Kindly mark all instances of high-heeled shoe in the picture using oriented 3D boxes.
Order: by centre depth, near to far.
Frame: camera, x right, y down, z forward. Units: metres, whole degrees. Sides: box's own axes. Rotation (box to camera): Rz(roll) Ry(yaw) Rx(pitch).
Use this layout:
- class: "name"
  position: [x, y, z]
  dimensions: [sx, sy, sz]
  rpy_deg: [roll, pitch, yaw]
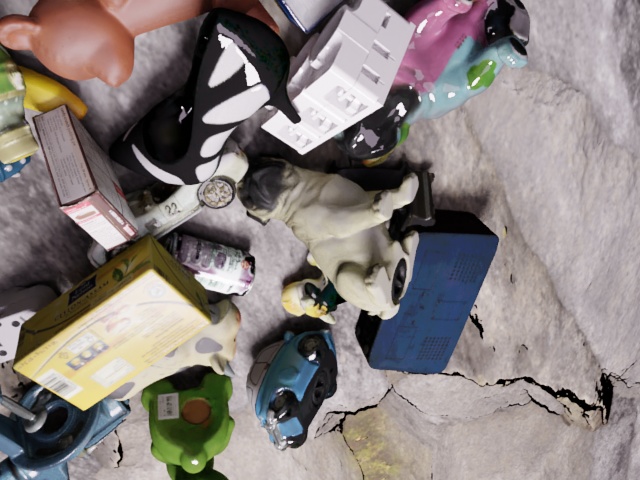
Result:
- class: "high-heeled shoe"
  position: [-0.130, -0.116, 0.467]
  dimensions: [0.249, 0.086, 0.145]
  rpy_deg: [-10, 159, 23]

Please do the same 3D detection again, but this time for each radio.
- class: "radio"
  position: [0.138, 0.073, 0.734]
  dimensions: [0.131, 0.073, 0.229]
  rpy_deg: [6, 116, -19]

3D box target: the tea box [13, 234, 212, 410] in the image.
- class: "tea box"
  position: [-0.210, 0.085, 0.552]
  dimensions: [0.170, 0.068, 0.098]
  rpy_deg: [-34, 127, 2]

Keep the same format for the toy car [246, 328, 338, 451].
- class: "toy car"
  position: [-0.045, 0.192, 0.724]
  dimensions: [0.103, 0.162, 0.109]
  rpy_deg: [10, 135, 29]

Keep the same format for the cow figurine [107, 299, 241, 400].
- class: "cow figurine"
  position: [-0.187, 0.133, 0.664]
  dimensions: [0.195, 0.086, 0.127]
  rpy_deg: [-27, 117, -3]

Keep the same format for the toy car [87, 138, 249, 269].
- class: "toy car"
  position: [-0.166, -0.040, 0.575]
  dimensions: [0.202, 0.074, 0.056]
  rpy_deg: [-33, 127, 3]

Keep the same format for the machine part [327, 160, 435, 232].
- class: "machine part"
  position: [0.073, -0.057, 0.644]
  dimensions: [0.139, 0.039, 0.084]
  rpy_deg: [8, 74, -11]

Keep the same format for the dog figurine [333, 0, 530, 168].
- class: "dog figurine"
  position: [0.097, -0.172, 0.565]
  dimensions: [0.108, 0.191, 0.219]
  rpy_deg: [39, 134, -15]

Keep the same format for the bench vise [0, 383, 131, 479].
- class: "bench vise"
  position: [-0.355, 0.230, 0.635]
  dimensions: [0.224, 0.129, 0.240]
  rpy_deg: [-28, 141, -9]

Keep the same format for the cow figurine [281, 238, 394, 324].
- class: "cow figurine"
  position: [0.026, 0.050, 0.671]
  dimensions: [0.167, 0.098, 0.068]
  rpy_deg: [-46, 127, 11]

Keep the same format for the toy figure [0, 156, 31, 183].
- class: "toy figure"
  position: [-0.362, -0.068, 0.514]
  dimensions: [0.154, 0.058, 0.064]
  rpy_deg: [-8, 160, -13]

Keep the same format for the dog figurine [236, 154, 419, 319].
- class: "dog figurine"
  position: [0.001, -0.004, 0.591]
  dimensions: [0.191, 0.121, 0.172]
  rpy_deg: [8, 101, 28]

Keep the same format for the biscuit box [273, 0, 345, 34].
- class: "biscuit box"
  position: [-0.057, -0.267, 0.429]
  dimensions: [0.059, 0.063, 0.202]
  rpy_deg: [-39, 125, 9]

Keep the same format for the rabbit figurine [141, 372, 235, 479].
- class: "rabbit figurine"
  position: [-0.167, 0.285, 0.733]
  dimensions: [0.121, 0.159, 0.170]
  rpy_deg: [-10, 137, -22]

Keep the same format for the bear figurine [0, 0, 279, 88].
- class: "bear figurine"
  position: [-0.153, -0.184, 0.459]
  dimensions: [0.196, 0.120, 0.132]
  rpy_deg: [-37, 85, 1]
